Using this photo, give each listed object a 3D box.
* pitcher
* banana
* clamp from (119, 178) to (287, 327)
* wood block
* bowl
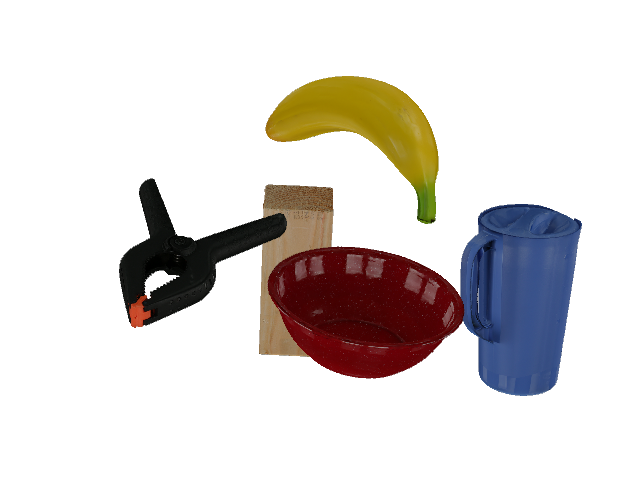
[{"bbox_3d":[0.263,0.082,1.425,0.149,0.243,0.145,4,21,10],"label":"pitcher"},{"bbox_3d":[0.021,-0.076,0.707,0.037,0.070,0.198,21,8,-37],"label":"banana"},{"bbox_3d":[-0.148,0.009,1.069,0.165,0.036,0.209,19,39,16],"label":"clamp"},{"bbox_3d":[-0.033,0.039,1.398,0.090,0.206,0.091,3,23,-2],"label":"wood block"},{"bbox_3d":[0.034,0.065,0.878,0.162,0.055,0.162,6,26,-3],"label":"bowl"}]
